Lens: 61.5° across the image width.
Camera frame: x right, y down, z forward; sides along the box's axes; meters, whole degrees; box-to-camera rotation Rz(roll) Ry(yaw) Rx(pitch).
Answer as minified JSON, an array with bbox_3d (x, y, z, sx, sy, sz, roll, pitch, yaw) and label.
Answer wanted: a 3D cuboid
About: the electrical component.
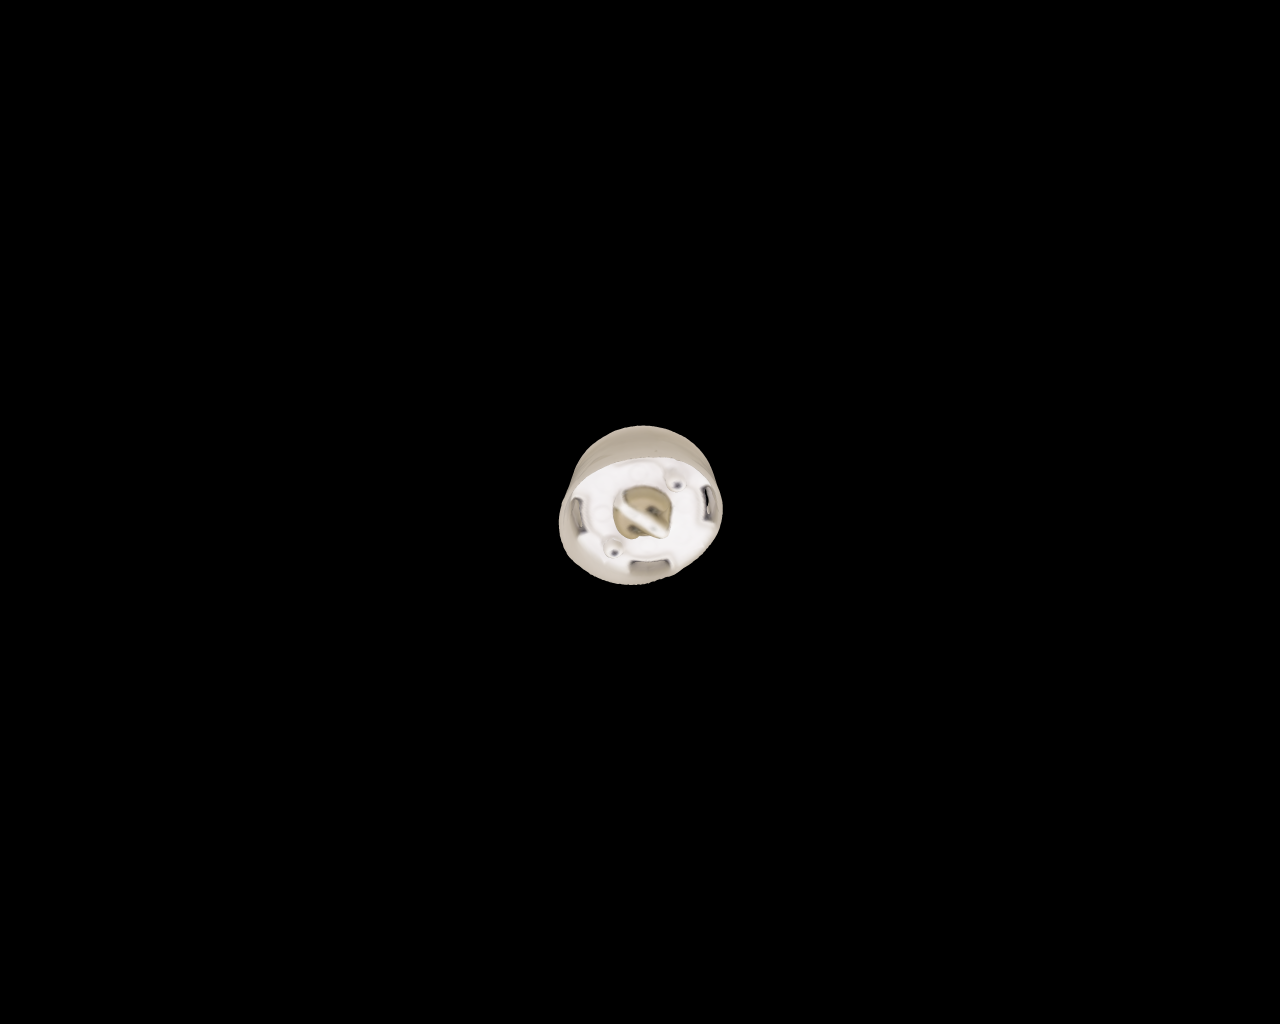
[{"bbox_3d":[0.001,-0.003,0.650,0.099,0.099,0.064,0,30,0],"label":"electrical component"}]
